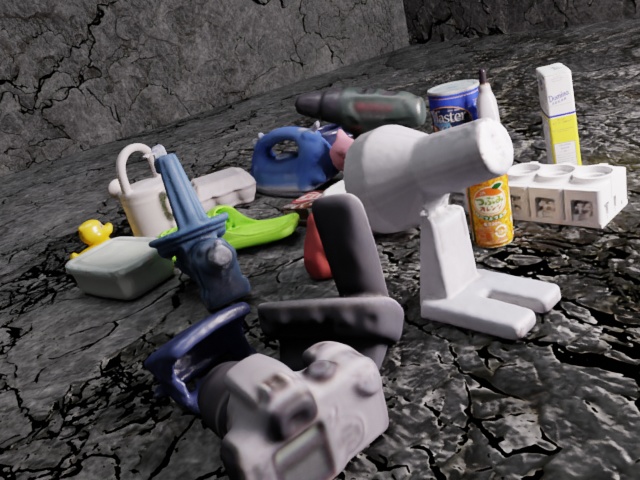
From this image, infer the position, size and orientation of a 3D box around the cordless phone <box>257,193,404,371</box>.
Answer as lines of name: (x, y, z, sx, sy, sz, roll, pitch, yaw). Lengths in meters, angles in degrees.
cordless phone: (0.001, 0.040, 0.585, 0.147, 0.185, 0.094, -7, 23, 18)

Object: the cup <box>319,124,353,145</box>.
cup: (0.035, -0.212, 1.301, 0.118, 0.095, 0.091, -16, 22, -5)

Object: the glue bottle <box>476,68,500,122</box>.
glue bottle: (0.316, -0.238, 1.084, 0.037, 0.173, 0.078, -11, 22, 9)

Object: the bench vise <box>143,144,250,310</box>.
bench vise: (-0.169, -0.027, 0.805, 0.206, 0.220, 0.122, 8, 31, 43)

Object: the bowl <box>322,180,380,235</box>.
bowl: (0.089, -0.054, 0.910, 0.167, 0.075, 0.167, -12, 22, 5)

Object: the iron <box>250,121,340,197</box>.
iron: (-0.076, -0.177, 1.219, 0.257, 0.142, 0.119, 4, 28, 38)

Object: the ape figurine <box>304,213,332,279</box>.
ape figurine: (0.007, 0.003, 0.798, 0.076, 0.092, 0.077, -22, 23, -18)

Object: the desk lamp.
desk lamp: (0.138, -0.025, 0.620, 0.202, 0.214, 0.118, 9, 32, 45)

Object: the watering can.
watering can: (-0.334, -0.085, 1.084, 0.172, 0.194, 0.101, -8, 23, 16)

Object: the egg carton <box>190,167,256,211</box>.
egg carton: (-0.213, -0.105, 1.228, 0.150, 0.069, 0.107, -20, 23, -15)

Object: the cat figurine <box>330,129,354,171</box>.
cat figurine: (0.068, -0.168, 1.142, 0.067, 0.118, 0.128, 8, 31, 43)

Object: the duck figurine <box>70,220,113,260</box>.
duck figurine: (-0.418, 0.007, 1.058, 0.077, 0.086, 0.105, 5, 28, 39)

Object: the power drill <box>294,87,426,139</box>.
power drill: (0.080, -0.173, 1.024, 0.229, 0.209, 0.076, -6, 23, 20)

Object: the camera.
camera: (-0.037, 0.136, 0.489, 0.143, 0.101, 0.136, -28, 26, -31)

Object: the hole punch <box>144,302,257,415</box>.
hole punch: (-0.128, 0.116, 0.608, 0.100, 0.091, 0.109, 9, 31, 44)
